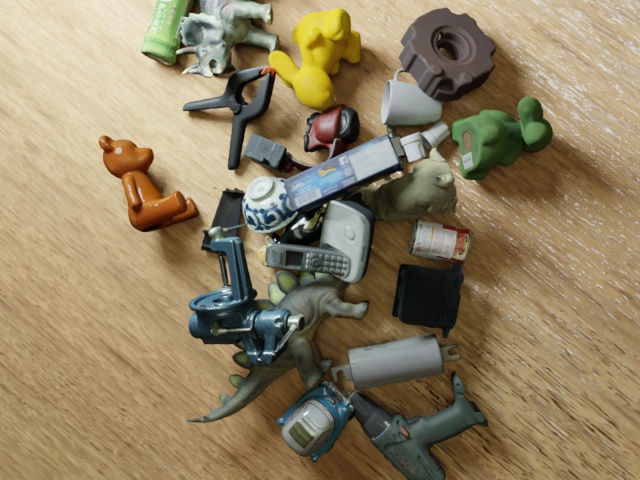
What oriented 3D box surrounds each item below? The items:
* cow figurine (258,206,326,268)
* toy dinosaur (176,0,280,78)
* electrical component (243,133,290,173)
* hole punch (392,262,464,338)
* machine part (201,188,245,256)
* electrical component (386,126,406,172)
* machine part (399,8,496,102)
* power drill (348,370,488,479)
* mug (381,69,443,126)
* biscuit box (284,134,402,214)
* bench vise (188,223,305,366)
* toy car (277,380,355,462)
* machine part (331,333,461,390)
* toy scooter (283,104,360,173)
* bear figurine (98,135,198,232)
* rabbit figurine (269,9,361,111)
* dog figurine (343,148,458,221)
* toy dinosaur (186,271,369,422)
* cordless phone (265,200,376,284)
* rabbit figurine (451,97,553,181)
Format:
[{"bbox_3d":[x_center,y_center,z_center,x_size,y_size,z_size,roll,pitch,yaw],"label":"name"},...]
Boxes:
[{"bbox_3d":[-0.045,-0.003,1.015,0.167,0.098,0.068,-37,88,-1],"label":"cow figurine"},{"bbox_3d":[-0.172,-0.478,1.030,0.192,0.131,0.404,2,83,4],"label":"toy dinosaur"},{"bbox_3d":[-0.104,-0.165,1.013,0.075,0.119,0.047,23,91,7],"label":"electrical component"},{"bbox_3d":[0.197,0.104,1.007,0.116,0.092,0.142,10,86,-8],"label":"hole punch"},{"bbox_3d":[-0.187,-0.037,1.058,0.084,0.039,0.138,18,92,10],"label":"machine part"},{"bbox_3d":[0.131,-0.174,1.043,0.063,0.021,0.094,-12,89,5],"label":"electrical component"},{"bbox_3d":[0.236,-0.344,0.990,0.179,0.056,0.179,4,69,-11],"label":"machine part"},{"bbox_3d":[0.190,0.333,1.003,0.207,0.086,0.232,-35,86,-1],"label":"power drill"},{"bbox_3d":[0.176,-0.265,1.018,0.107,0.081,0.109,7,82,-6],"label":"mug"},{"bbox_3d":[0.040,-0.113,0.944,0.203,0.063,0.059,-23,83,11],"label":"biscuit box"},{"bbox_3d":[-0.138,0.094,0.923,0.224,0.129,0.240,-2,102,34],"label":"bench vise"},{"bbox_3d":[-0.014,0.342,0.988,0.109,0.103,0.161,44,116,14],"label":"toy car"},{"bbox_3d":[0.141,0.228,1.008,0.243,0.079,0.079,-11,88,5],"label":"machine part"},{"bbox_3d":[-0.001,-0.173,1.028,0.135,0.075,0.183,7,83,22],"label":"toy scooter"},{"bbox_3d":[-0.333,-0.118,1.034,0.132,0.120,0.196,-20,83,1],"label":"bear figurine"},{"bbox_3d":[-0.011,-0.328,1.004,0.163,0.122,0.173,5,86,13],"label":"rabbit figurine"},{"bbox_3d":[0.137,-0.077,0.971,0.191,0.172,0.121,-16,77,-3],"label":"dog figurine"},{"bbox_3d":[-0.060,0.185,1.016,0.199,0.105,0.471,35,83,12],"label":"toy dinosaur"},{"bbox_3d":[-0.002,-0.003,0.947,0.184,0.089,0.146,5,121,-4],"label":"cordless phone"},{"bbox_3d":[0.348,-0.196,0.976,0.170,0.159,0.121,-11,78,-11],"label":"rabbit figurine"}]
